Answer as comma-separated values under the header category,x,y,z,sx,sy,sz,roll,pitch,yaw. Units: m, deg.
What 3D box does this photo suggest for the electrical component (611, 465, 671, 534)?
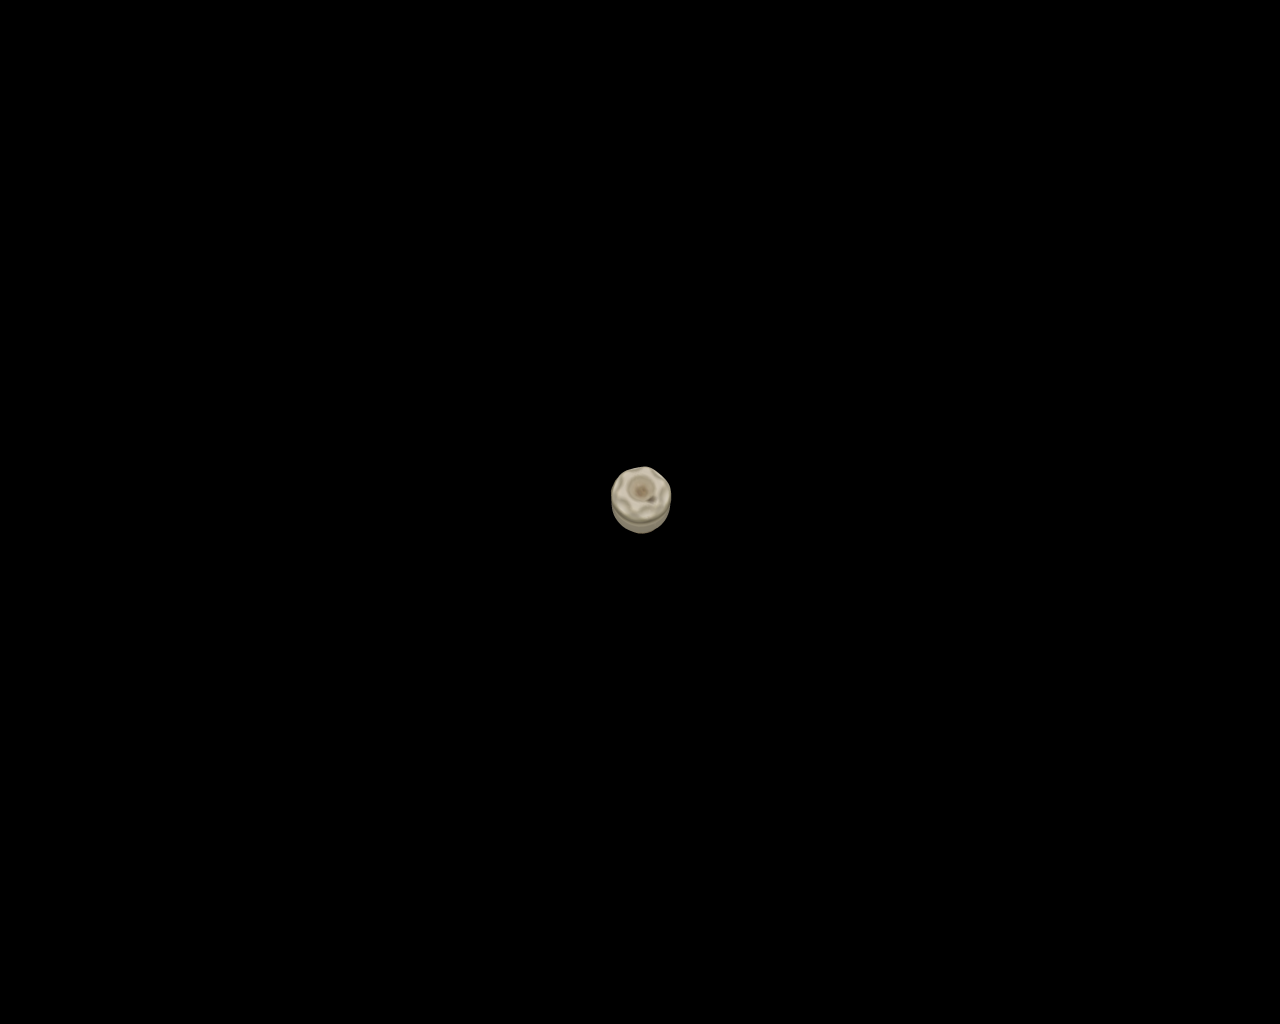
category,x,y,z,sx,sy,sz,roll,pitch,yaw
electrical component,0.001,-0.003,0.650,0.035,0.035,0.061,0,-22,0
